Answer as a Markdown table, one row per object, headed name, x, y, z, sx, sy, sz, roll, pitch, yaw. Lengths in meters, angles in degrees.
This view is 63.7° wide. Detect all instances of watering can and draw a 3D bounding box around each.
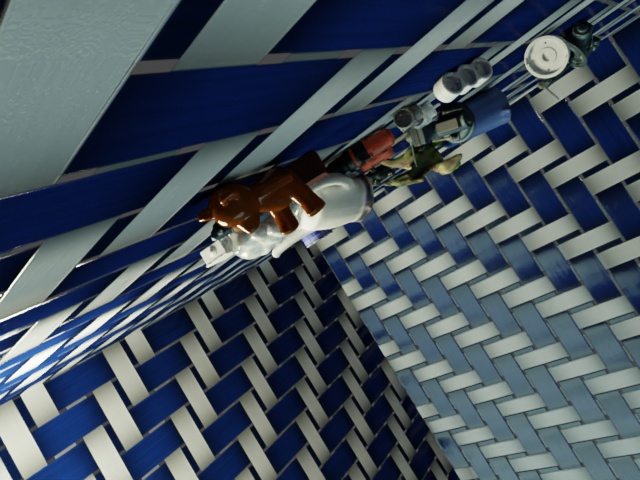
| name | x | y | z | sx | sy | sz | roll | pitch | yaw |
| --- | --- | --- | --- | --- | --- | --- | --- | --- | --- |
| watering can | 0.004 | -0.066 | 1.302 | 0.225 | 0.106 | 0.340 | -11 | -25 | -28 |

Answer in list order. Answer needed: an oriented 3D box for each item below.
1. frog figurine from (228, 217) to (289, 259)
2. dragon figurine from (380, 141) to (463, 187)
| name | x | y | z | sx | sy | sz | roll | pitch | yaw |
| --- | --- | --- | --- | --- | --- | --- | --- | --- | --- |
| frog figurine | -0.128 | -0.010 | 1.173 | 0.160 | 0.122 | 0.137 | 11 | 5 | 36 |
| dragon figurine | 0.292 | -0.237 | 1.661 | 0.409 | 0.121 | 0.246 | -5 | 22 | 46 |
